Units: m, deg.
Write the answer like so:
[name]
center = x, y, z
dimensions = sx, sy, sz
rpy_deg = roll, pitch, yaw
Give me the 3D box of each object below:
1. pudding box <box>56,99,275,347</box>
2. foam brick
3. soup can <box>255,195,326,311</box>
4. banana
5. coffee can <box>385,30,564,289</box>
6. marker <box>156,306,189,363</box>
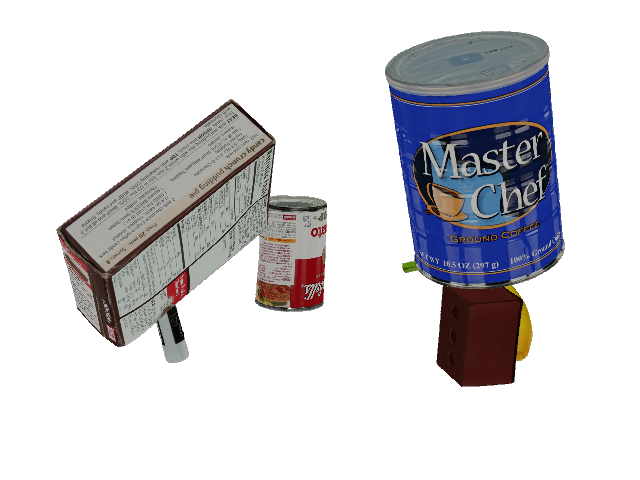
[pudding box]
center = -0.075, -0.007, 0.540
dimensions = 0.113, 0.039, 0.090
rpy_deg = -42, -17, -23
[foam brick]
center = 0.135, 0.079, 0.911
dimensions = 0.051, 0.078, 0.053
rpy_deg = -4, 18, -20
[soup can]
center = -0.029, 0.011, 1.041
dimensions = 0.068, 0.102, 0.068
rpy_deg = 2, 13, -1
[banana]
center = 0.169, 0.060, 1.119
dimensions = 0.069, 0.037, 0.198
rpy_deg = -36, 39, -13
[coffee can]
center = 0.103, -0.054, 0.699
dimensions = 0.103, 0.140, 0.103
rpy_deg = -9, 26, 4
[marker]
center = -0.124, 0.036, 0.822
dimensions = 0.020, 0.121, 0.020
rpy_deg = -11, 18, 3
